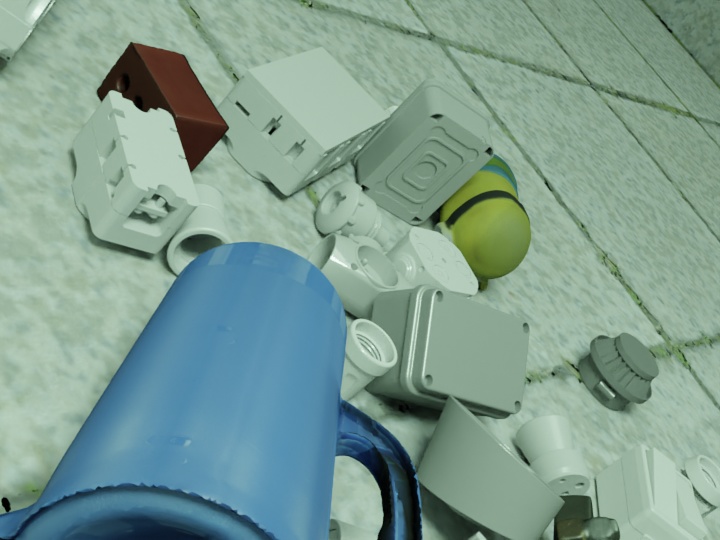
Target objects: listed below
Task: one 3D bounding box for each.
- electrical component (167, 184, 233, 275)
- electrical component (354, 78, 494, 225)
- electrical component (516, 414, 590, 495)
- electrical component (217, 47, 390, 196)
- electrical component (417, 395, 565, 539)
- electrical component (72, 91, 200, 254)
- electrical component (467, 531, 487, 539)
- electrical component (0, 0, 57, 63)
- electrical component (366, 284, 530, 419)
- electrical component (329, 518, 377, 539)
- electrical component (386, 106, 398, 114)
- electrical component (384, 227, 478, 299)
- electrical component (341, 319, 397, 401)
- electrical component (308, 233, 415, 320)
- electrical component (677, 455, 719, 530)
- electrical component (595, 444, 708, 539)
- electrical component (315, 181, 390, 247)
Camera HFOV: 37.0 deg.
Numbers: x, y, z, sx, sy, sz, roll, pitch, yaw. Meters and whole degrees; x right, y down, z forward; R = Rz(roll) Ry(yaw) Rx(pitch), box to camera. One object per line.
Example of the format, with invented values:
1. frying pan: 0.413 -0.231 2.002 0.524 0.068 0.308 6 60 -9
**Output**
1. electrical component: -0.107 -0.028 0.719 0.044 0.044 0.065 29 27 -28
2. electrical component: 0.056 -0.106 0.965 0.078 0.113 0.057 29 35 -28
3. electrical component: 0.148 0.145 0.824 0.045 0.045 0.055 25 34 -34
4. electrical component: -0.049 -0.126 0.903 0.089 0.062 0.150 46 28 2
5. electrical component: 0.087 0.134 0.708 0.099 0.064 0.099 29 0 0
6. electrical component: -0.147 -0.060 0.689 0.050 0.055 0.089 17 38 -42
7. electrical component: 0.082 0.207 0.655 0.081 0.042 0.064 46 30 4
8. electrical component: -0.233 -0.204 0.732 0.062 0.089 0.150 35 29 -19
9. electrical component: 0.065 0.061 0.778 0.113 0.057 0.078 20 72 -39
10. electrical component: 0.004 0.166 0.608 0.065 0.044 0.044 25 33 -24
11. electrical component: 0.046 -0.127 1.054 0.043 0.043 0.081 19 37 -40
12. electrical component: 0.052 0.008 0.872 0.080 0.051 0.080 33 30 -22
13. electrical component: -0.004 0.062 0.729 0.040 0.046 0.040 33 30 -22
14. electrical component: 0.000 0.000 0.820 0.077 0.044 0.079 33 30 -21
15. electrical component: 0.287 0.193 0.935 0.048 0.055 0.066 4 48 -51
16. electrical component: 0.232 0.194 0.853 0.062 0.061 0.096 38 29 -14
17. electrical component: -0.002 -0.040 0.873 0.062 0.048 0.048 34 29 -35
